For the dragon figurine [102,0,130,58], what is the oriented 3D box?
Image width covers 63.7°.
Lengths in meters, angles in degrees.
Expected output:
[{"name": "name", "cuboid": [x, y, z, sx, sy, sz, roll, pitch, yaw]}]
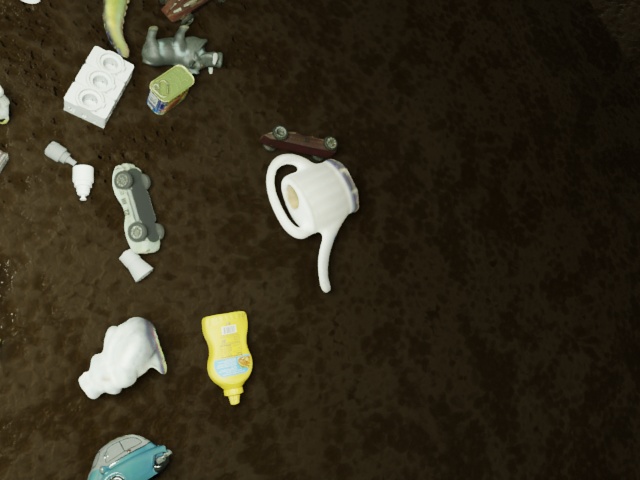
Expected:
[{"name": "dragon figurine", "cuboid": [-0.467, -0.627, 1.205, 0.246, 0.121, 0.409, -33, 95, -37]}]

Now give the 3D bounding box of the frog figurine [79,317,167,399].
[{"name": "frog figurine", "cuboid": [-0.391, 0.227, 1.004, 0.160, 0.119, 0.140, -17, 52, -20]}]

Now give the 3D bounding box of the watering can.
[{"name": "watering can", "cuboid": [0.004, -0.064, 1.274, 0.227, 0.103, 0.348, -26, 89, -29]}]
